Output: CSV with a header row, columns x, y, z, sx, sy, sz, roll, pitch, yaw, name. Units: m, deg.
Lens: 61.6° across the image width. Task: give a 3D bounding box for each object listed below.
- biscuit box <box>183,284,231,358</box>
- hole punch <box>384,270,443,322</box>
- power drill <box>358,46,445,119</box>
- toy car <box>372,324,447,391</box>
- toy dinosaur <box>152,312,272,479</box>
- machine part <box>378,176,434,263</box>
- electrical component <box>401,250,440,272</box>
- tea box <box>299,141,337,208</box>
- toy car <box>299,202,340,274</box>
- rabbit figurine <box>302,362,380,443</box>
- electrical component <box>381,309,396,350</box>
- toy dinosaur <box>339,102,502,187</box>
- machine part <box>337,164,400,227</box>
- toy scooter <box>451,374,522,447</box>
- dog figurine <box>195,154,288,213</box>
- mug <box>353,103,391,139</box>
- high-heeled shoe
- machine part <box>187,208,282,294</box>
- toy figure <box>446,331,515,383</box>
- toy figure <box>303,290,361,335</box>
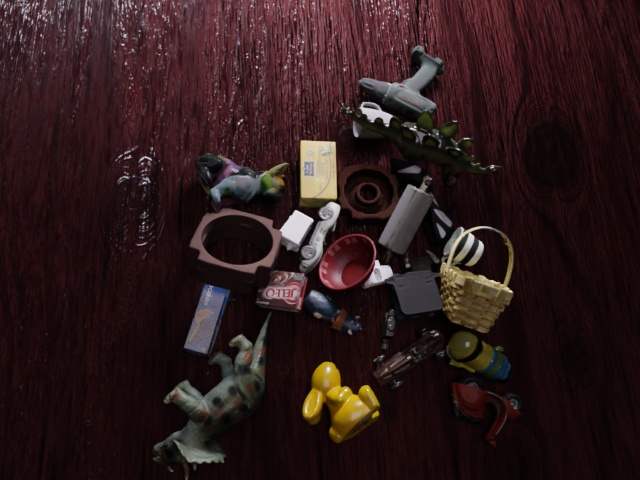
x,y,z,sx,sy,sz,roll,pitch,yaw,name
-0.265,0.173,1.283,0.063,0.059,0.202,15,69,-1,biscuit box
0.234,0.142,1.339,0.142,0.092,0.116,-8,64,-7,hole punch
0.252,-0.461,1.555,0.232,0.086,0.207,32,67,4,power drill
0.219,0.285,1.305,0.202,0.053,0.089,-29,79,-16,toy car
-0.205,0.351,1.204,0.405,0.131,0.192,-38,91,-21,toy dinosaur
0.219,-0.052,1.370,0.079,0.079,0.243,26,101,3,machine part
0.256,0.069,1.387,0.102,0.045,0.078,-2,70,-6,electrical component
-0.007,-0.174,1.430,0.098,0.068,0.169,0,72,-7,tea box
-0.003,-0.004,1.367,0.056,0.073,0.201,23,70,3,toy car
0.035,0.368,1.238,0.162,0.121,0.173,-33,63,-7,rabbit figurine
0.167,0.220,1.313,0.021,0.063,0.094,12,71,-3,electrical component
0.264,-0.256,1.422,0.472,0.198,0.105,15,67,-3,toy dinosaur
0.126,-0.119,1.433,0.179,0.056,0.179,2,70,-5,machine part
0.385,0.406,1.270,0.184,0.075,0.135,23,71,-3,toy scooter
-0.193,-0.161,1.388,0.219,0.108,0.191,-22,72,-18,dog figurine
0.153,-0.331,1.503,0.107,0.080,0.109,5,63,-17,mug
0.258,-0.098,1.420,0.249,0.086,0.145,35,65,-3,high-heeled shoe
-0.202,0.025,1.291,0.201,0.087,0.201,15,42,-2,machine part
0.391,0.280,1.298,0.180,0.089,0.082,31,47,-7,toy figure
0.031,0.180,1.317,0.154,0.058,0.064,35,78,1,toy figure
